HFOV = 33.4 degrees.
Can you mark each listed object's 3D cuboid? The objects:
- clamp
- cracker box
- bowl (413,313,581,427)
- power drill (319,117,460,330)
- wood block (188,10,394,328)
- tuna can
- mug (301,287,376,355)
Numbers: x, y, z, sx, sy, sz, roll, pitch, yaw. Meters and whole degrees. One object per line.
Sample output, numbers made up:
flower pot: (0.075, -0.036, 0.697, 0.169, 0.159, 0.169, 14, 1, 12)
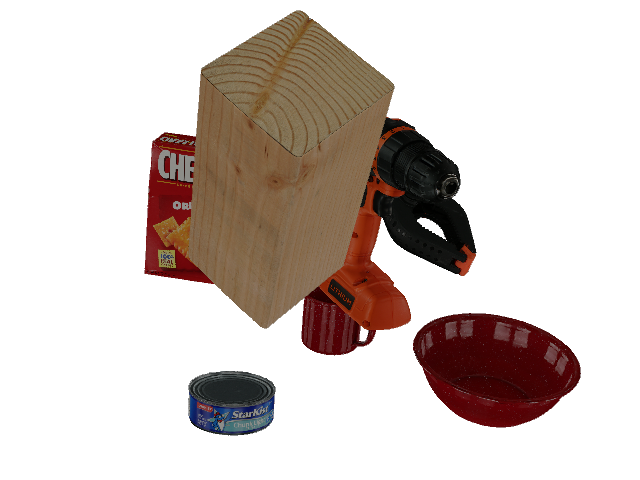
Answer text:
clamp: (0.086, -0.040, 1.159, 0.164, 0.210, 0.036, -15, -37, -29)
cracker box: (-0.177, -0.044, 1.620, 0.164, 0.214, 0.072, 9, 20, 7)
bowl: (0.167, 0.133, 1.039, 0.162, 0.055, 0.162, 4, 26, -2)
power drill: (0.057, -0.017, 0.965, 0.057, 0.188, 0.185, -6, 26, -27)
wood block: (-0.028, -0.042, 0.739, 0.090, 0.090, 0.206, -37, -21, -28)
tuna can: (-0.088, 0.160, 1.050, 0.086, 0.034, 0.086, 3, 14, -1)
mug: (0.026, 0.110, 1.479, 0.117, 0.081, 0.093, 17, 24, 29)
